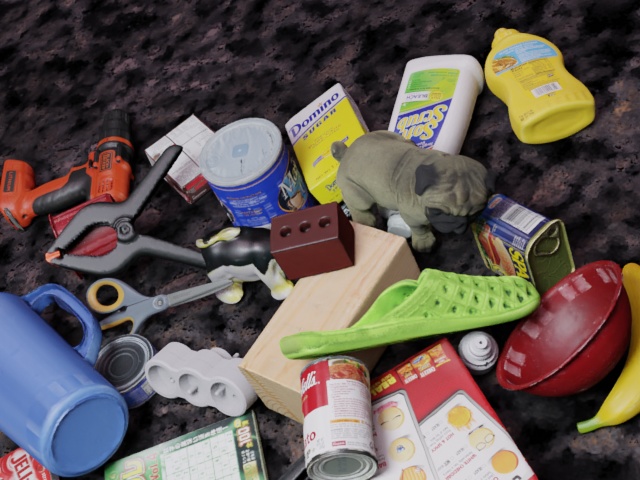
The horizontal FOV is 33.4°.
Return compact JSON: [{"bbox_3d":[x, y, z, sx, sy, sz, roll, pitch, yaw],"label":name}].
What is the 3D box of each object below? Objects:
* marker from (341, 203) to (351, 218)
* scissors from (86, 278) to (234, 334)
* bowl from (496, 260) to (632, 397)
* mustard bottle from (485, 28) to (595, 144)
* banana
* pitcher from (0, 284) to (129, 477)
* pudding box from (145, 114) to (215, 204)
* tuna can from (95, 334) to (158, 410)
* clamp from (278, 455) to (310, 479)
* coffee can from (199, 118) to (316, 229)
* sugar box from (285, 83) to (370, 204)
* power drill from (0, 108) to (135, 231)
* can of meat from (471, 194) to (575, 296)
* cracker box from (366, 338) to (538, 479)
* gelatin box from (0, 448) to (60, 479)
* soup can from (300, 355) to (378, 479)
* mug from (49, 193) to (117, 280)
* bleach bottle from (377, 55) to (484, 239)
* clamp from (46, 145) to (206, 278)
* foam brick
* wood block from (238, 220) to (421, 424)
[{"bbox_3d":[0.034,-0.037,1.293,0.020,0.020,0.121,27,66,38],"label":"marker"},{"bbox_3d":[-0.201,0.061,1.267,0.202,0.016,0.096,-33,75,17],"label":"scissors"},{"bbox_3d":[0.246,0.097,1.030,0.162,0.055,0.162,-46,10,10],"label":"bowl"},{"bbox_3d":[0.255,-0.200,1.305,0.096,0.058,0.192,-19,47,0],"label":"mustard bottle"},{"bbox_3d":[0.307,0.103,1.042,0.070,0.037,0.197,9,56,29],"label":"banana"},{"bbox_3d":[-0.313,0.153,1.192,0.144,0.149,0.243,-6,24,-43],"label":"pitcher"},{"bbox_3d":[-0.171,-0.110,1.431,0.090,0.039,0.114,-38,50,-11],"label":"pudding box"},{"bbox_3d":[-0.224,0.152,1.237,0.086,0.033,0.086,-12,48,14],"label":"tuna can"},{"bbox_3d":[-0.056,0.290,1.041,0.171,0.039,0.120,-28,50,12],"label":"clamp"},{"bbox_3d":[-0.071,-0.061,1.275,0.103,0.140,0.103,-12,48,14],"label":"coffee can"},{"bbox_3d":[0.016,-0.119,1.317,0.093,0.048,0.176,-37,35,10],"label":"sugar box"},{"bbox_3d":[-0.347,-0.096,1.483,0.188,0.057,0.184,-15,48,12],"label":"power drill"},{"bbox_3d":[0.213,0.007,1.121,0.057,0.102,0.084,-42,46,-15],"label":"can of meat"},{"bbox_3d":[0.104,0.221,1.009,0.164,0.072,0.214,-30,47,0],"label":"cracker box"},{"bbox_3d":[-0.328,0.272,1.183,0.073,0.030,0.089,-29,47,-1],"label":"gelatin box"},{"bbox_3d":[0.017,0.169,0.995,0.068,0.068,0.102,-14,50,12],"label":"soup can"},{"bbox_3d":[-0.290,-0.010,1.375,0.081,0.093,0.117,-26,10,-5],"label":"mug"},{"bbox_3d":[0.128,-0.110,1.285,0.103,0.068,0.250,1,55,23],"label":"bleach bottle"},{"bbox_3d":[-0.228,-0.004,1.305,0.210,0.036,0.164,-27,83,-8],"label":"clamp"},{"bbox_3d":[-0.007,0.001,1.131,0.078,0.051,0.053,-14,47,15],"label":"foam brick"},{"bbox_3d":[0.017,0.090,1.144,0.090,0.090,0.206,18,62,35],"label":"wood block"}]
